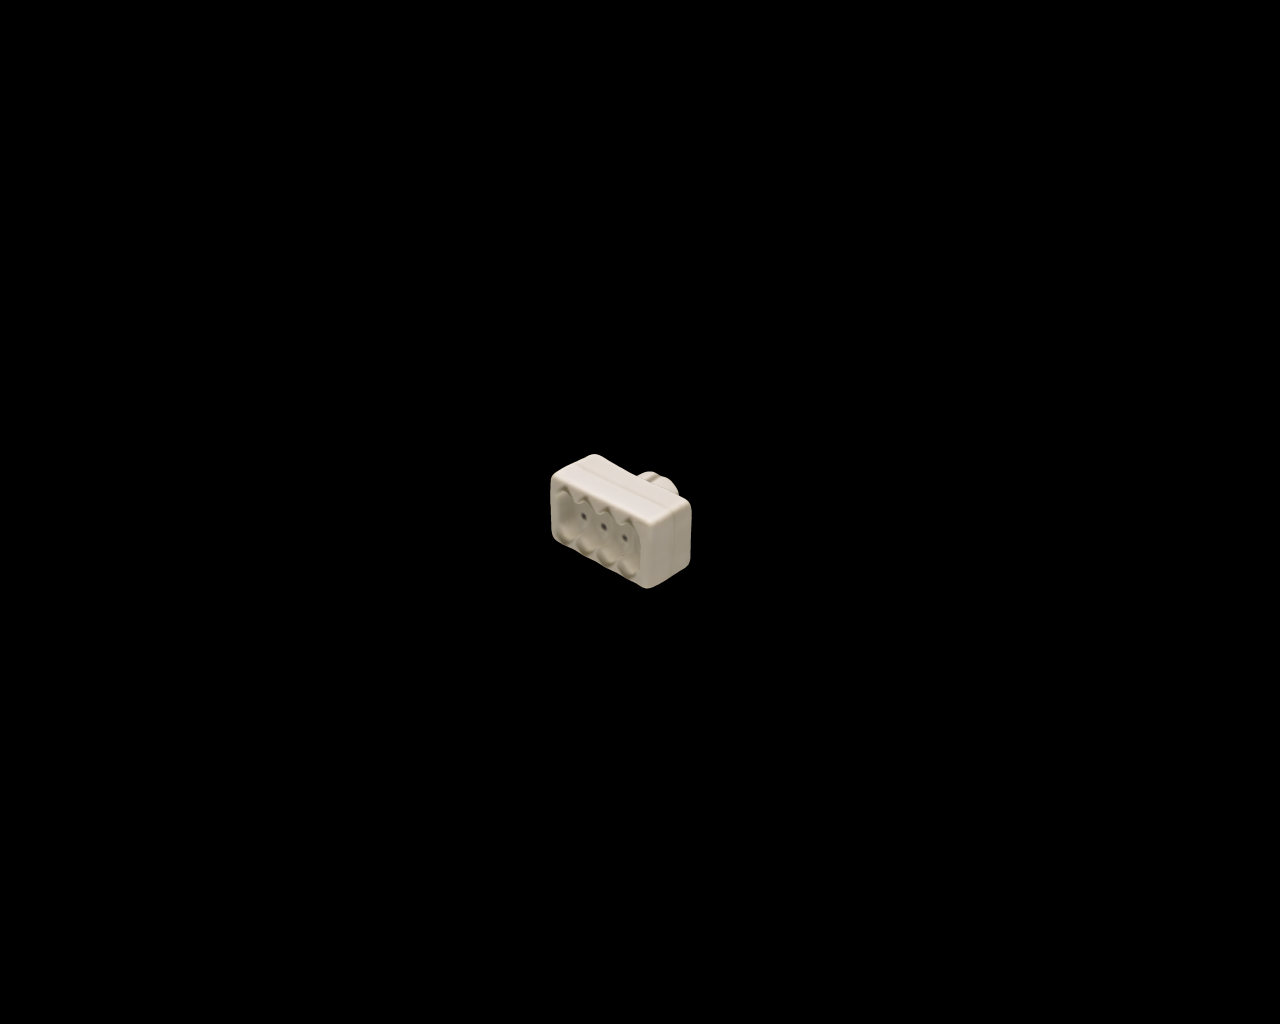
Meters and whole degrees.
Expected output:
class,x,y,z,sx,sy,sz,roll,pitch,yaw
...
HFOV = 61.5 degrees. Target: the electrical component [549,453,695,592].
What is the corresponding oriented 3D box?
class,x,y,z,sx,sy,sz,roll,pitch,yaw
electrical component,0.001,-0.003,0.650,0.083,0.047,0.076,27,42,36
